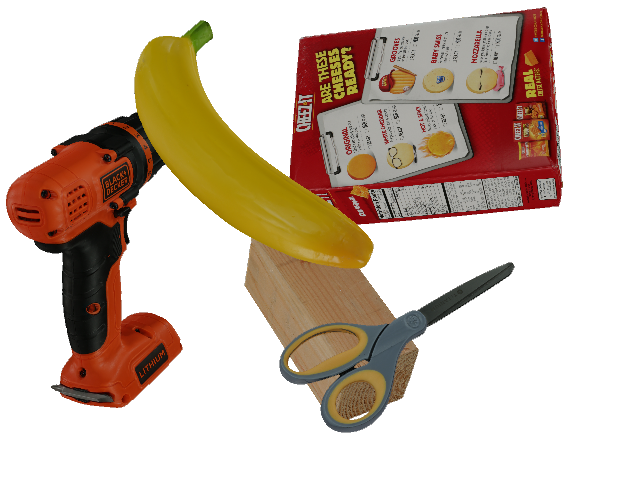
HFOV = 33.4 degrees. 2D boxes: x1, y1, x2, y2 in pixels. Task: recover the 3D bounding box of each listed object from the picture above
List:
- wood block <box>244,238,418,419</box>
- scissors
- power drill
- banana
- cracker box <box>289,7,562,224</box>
[{"bbox_3d":[0.007,0.082,1.149,0.090,0.090,0.206,-17,52,-25],"label":"wood block"},{"bbox_3d":[0.070,0.083,0.810,0.201,0.096,0.016,-15,-29,-7],"label":"scissors"},{"bbox_3d":[-0.145,0.009,0.765,0.057,0.188,0.184,6,26,24],"label":"power drill"},{"bbox_3d":[-0.049,-0.052,0.551,0.069,0.198,0.037,-24,-33,-17],"label":"banana"},{"bbox_3d":[0.088,-0.100,0.891,0.214,0.164,0.072,-5,-31,14],"label":"cracker box"}]
